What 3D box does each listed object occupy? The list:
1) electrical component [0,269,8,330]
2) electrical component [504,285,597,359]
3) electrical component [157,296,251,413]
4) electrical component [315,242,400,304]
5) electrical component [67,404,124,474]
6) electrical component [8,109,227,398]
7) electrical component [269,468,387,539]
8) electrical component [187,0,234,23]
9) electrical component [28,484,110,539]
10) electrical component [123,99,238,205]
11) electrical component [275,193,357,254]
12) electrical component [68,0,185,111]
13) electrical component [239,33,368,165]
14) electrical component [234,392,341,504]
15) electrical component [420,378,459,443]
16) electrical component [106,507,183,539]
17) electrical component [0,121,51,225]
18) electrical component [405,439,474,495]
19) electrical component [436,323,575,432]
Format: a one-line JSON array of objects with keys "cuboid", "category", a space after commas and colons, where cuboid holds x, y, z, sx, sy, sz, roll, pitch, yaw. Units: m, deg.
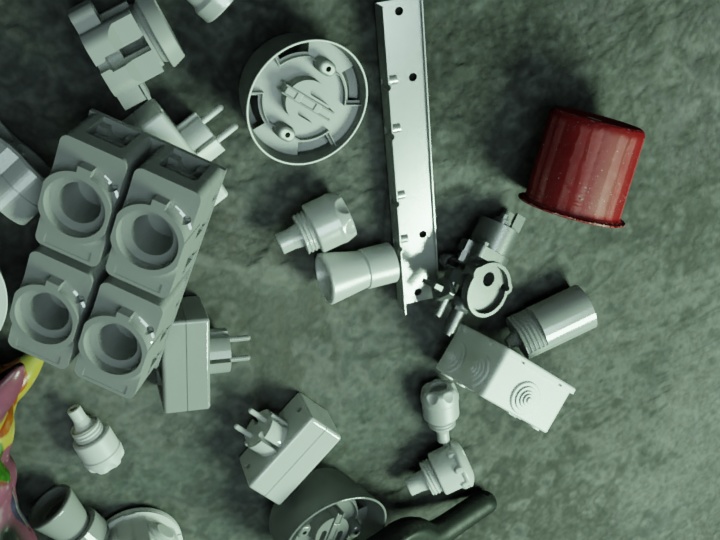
[{"cuboid": [-0.316, 0.012, 0.789, 0.108, 0.060, 0.108, -7, 116, -15], "category": "electrical component"}, {"cuboid": [0.170, 0.050, 0.979, 0.081, 0.043, 0.043, -25, 119, -6], "category": "electrical component"}, {"cuboid": [-0.127, 0.067, 0.885, 0.076, 0.047, 0.083, -4, 115, -17], "category": "electrical component"}, {"cuboid": [0.000, 0.000, 0.902, 0.065, 0.044, 0.044, -14, 117, -18], "category": "electrical component"}, {"cuboid": [-0.223, 0.138, 0.893, 0.035, 0.035, 0.061, -27, 116, -5], "category": "electrical component"}, {"cuboid": [-0.181, -0.006, 0.782, 0.105, 0.060, 0.186, 24, 119, 0], "category": "electrical component"}, {"cuboid": [-0.031, 0.231, 0.978, 0.099, 0.064, 0.099, -15, 121, -27], "category": "electrical component"}, {"cuboid": [-0.113, -0.207, 0.771, 0.046, 0.040, 0.040, 40, 97, -23], "category": "electrical component"}, {"cuboid": [-0.247, 0.216, 0.914, 0.045, 0.045, 0.055, -37, 120, 0], "category": "electrical component"}, {"cuboid": [-0.128, -0.094, 0.813, 0.076, 0.047, 0.083, -38, 119, 0], "category": "electrical component"}, {"cuboid": [-0.037, -0.034, 0.873, 0.062, 0.043, 0.043, -25, 119, -5], "category": "electrical component"}, {"cuboid": [-0.162, -0.162, 0.765, 0.057, 0.058, 0.078, -28, 119, -1], "category": "electrical component"}, {"cuboid": [-0.044, -0.131, 0.814, 0.099, 0.064, 0.099, -7, 115, -16], "category": "electrical component"}, {"cuboid": [-0.075, 0.147, 0.939, 0.076, 0.047, 0.083, 38, 97, -28], "category": "electrical component"}, {"cuboid": [0.075, 0.132, 0.990, 0.035, 0.035, 0.061, -14, 119, -12], "category": "electrical component"}, {"cuboid": [-0.194, 0.254, 0.945, 0.080, 0.051, 0.080, -7, 115, -16], "category": "electrical component"}, {"cuboid": [-0.288, -0.080, 0.762, 0.074, 0.052, 0.138, -42, 119, 3], "category": "electrical component"}, {"cuboid": [0.073, 0.191, 1.012, 0.062, 0.048, 0.048, -25, 119, 2], "category": "electrical component"}, {"cuboid": [0.127, 0.096, 0.956, 0.100, 0.100, 0.048, 31, 88, -27], "category": "electrical component"}]
